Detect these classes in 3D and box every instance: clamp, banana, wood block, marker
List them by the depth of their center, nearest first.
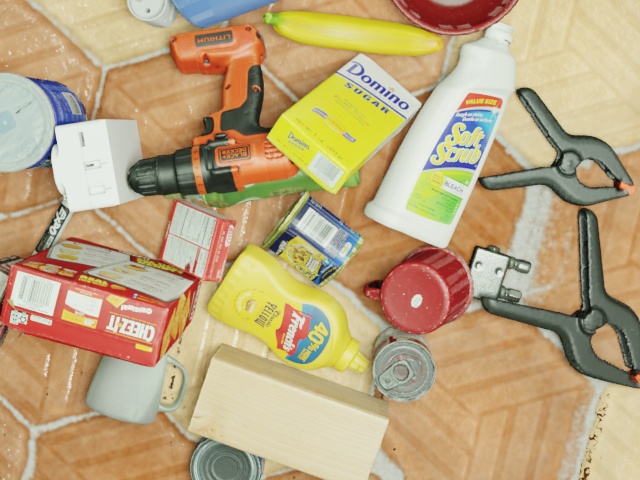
[{"bbox_3d":[0.034,-0.226,1.175,0.197,0.069,0.037,6,110,-6],"label":"banana"},{"bbox_3d":[0.272,-0.097,1.191,0.171,0.039,0.120,13,101,-5],"label":"clamp"},{"bbox_3d":[0.291,0.092,1.205,0.164,0.036,0.210,-34,97,-5],"label":"clamp"},{"bbox_3d":[-0.033,0.200,1.211,0.206,0.090,0.091,19,96,1],"label":"wood block"},{"bbox_3d":[-0.300,-0.023,1.236,0.020,0.020,0.121,31,96,-1],"label":"marker"}]

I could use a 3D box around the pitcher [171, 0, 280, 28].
[{"bbox_3d":[-0.051,-0.323,1.113,0.243,0.144,0.149,-19,80,21],"label":"pitcher"}]

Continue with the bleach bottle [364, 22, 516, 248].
[{"bbox_3d":[0.144,-0.123,1.174,0.102,0.068,0.251,21,96,-28],"label":"bleach bottle"}]

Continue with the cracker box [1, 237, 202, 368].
[{"bbox_3d":[-0.225,0.062,1.144,0.164,0.213,0.072,15,98,1],"label":"cracker box"}]

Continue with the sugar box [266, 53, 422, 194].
[{"bbox_3d":[0.030,-0.128,1.134,0.093,0.176,0.048,41,136,3],"label":"sugar box"}]

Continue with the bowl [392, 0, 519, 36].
[{"bbox_3d":[0.146,-0.303,1.167,0.162,0.055,0.162,0,96,3],"label":"bowl"}]

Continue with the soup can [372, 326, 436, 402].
[{"bbox_3d":[0.092,0.136,1.192,0.068,0.102,0.068,0,96,2],"label":"soup can"}]

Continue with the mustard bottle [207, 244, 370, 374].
[{"bbox_3d":[-0.027,0.093,1.213,0.191,0.058,0.096,33,115,-2],"label":"mustard bottle"}]

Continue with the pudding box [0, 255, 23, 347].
[{"bbox_3d":[-0.371,0.077,1.215,0.039,0.090,0.113,26,96,0],"label":"pudding box"}]

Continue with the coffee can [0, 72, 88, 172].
[{"bbox_3d":[-0.321,-0.128,1.165,0.103,0.140,0.103,0,96,2],"label":"coffee can"}]

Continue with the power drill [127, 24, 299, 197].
[{"bbox_3d":[-0.120,-0.136,1.156,0.184,0.057,0.187,-7,67,0],"label":"power drill"}]

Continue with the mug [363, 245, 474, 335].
[{"bbox_3d":[0.105,0.057,1.185,0.117,0.081,0.093,5,100,21],"label":"mug"}]

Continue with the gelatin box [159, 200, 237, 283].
[{"bbox_3d":[-0.137,0.001,1.202,0.089,0.030,0.073,21,99,44],"label":"gelatin box"}]

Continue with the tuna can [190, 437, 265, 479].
[{"bbox_3d":[-0.109,0.264,1.249,0.086,0.033,0.086,0,96,3],"label":"tuna can"}]

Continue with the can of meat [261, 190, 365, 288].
[{"bbox_3d":[-0.008,0.001,1.184,0.084,0.102,0.057,38,67,-4],"label":"can of meat"}]
